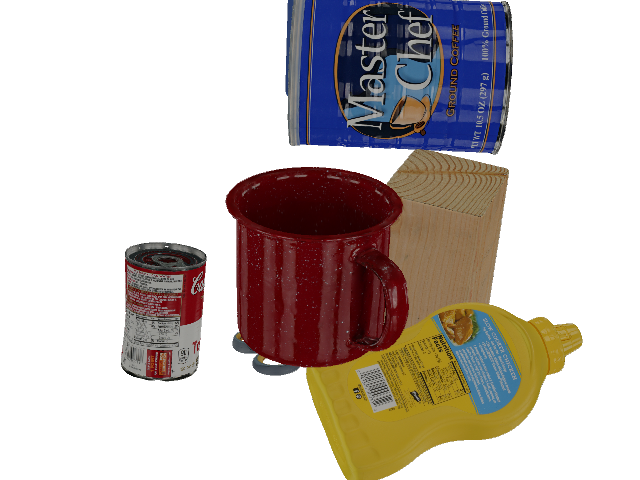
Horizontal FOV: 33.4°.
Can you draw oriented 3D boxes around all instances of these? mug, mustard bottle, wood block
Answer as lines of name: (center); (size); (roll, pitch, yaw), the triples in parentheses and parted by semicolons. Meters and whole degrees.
mug: (0.004, 0.019, 0.570); (0.093, 0.081, 0.117); (-20, 34, -38)
mustard bottle: (0.093, 0.094, 0.739); (0.191, 0.096, 0.058); (-17, -31, -11)
wood block: (0.105, 0.033, 0.973); (0.091, 0.206, 0.090); (15, 36, 19)

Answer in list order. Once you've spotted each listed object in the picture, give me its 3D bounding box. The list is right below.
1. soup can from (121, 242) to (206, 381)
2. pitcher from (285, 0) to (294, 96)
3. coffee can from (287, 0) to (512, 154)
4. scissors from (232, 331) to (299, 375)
soup can: (-0.134, 0.060, 0.902); (0.068, 0.102, 0.068); (5, 16, -2)
pitcher: (0.038, -0.235, 0.924); (0.145, 0.243, 0.149); (7, 15, 7)
coffee can: (0.051, -0.112, 0.717); (0.140, 0.103, 0.103); (3, 0, 1)
scissors: (0.002, 0.123, 1.210); (0.201, 0.016, 0.096); (1, 25, -8)
